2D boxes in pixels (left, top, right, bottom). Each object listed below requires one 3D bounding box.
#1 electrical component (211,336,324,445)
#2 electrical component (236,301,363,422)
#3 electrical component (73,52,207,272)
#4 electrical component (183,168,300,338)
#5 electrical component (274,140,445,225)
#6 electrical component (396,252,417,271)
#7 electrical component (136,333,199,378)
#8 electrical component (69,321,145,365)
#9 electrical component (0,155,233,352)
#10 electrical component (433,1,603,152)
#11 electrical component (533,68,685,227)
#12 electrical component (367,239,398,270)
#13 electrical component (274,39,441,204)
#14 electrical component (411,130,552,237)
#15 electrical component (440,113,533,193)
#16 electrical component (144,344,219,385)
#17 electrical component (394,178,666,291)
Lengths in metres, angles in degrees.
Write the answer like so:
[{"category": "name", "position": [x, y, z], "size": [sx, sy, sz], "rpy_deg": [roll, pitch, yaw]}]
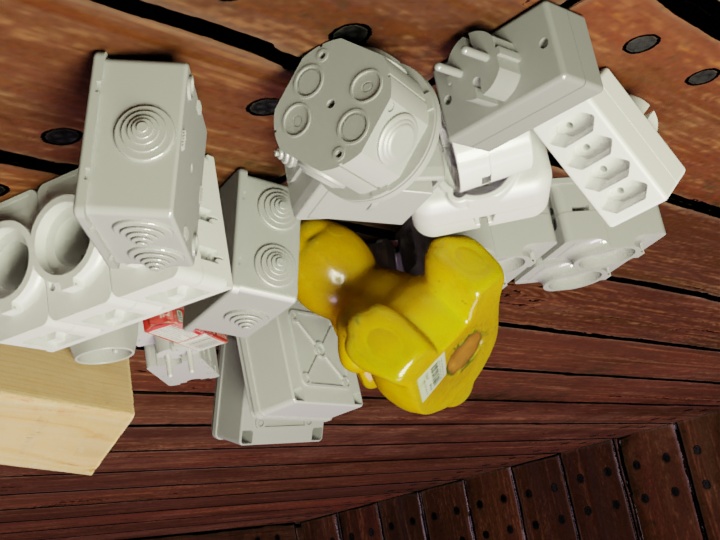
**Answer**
[{"category": "electrical component", "position": [-0.090, 0.120, 1.098], "size": [0.109, 0.108, 0.056], "rpy_deg": [5, -179, -41]}, {"category": "electrical component", "position": [-0.058, 0.084, 1.015], "size": [0.056, 0.108, 0.109], "rpy_deg": [-25, 158, 31]}, {"category": "electrical component", "position": [-0.110, -0.054, 0.560], "size": [0.048, 0.099, 0.099], "rpy_deg": [3, 163, 0]}, {"category": "electrical component", "position": [-0.079, -0.008, 0.727], "size": [0.048, 0.099, 0.100], "rpy_deg": [13, 154, -26]}, {"category": "electrical component", "position": [-0.004, -0.063, 0.653], "size": [0.096, 0.061, 0.062], "rpy_deg": [-4, 162, -22]}, {"category": "electrical component", "position": [0.039, 0.027, 0.942], "size": [0.113, 0.078, 0.057], "rpy_deg": [-21, 163, 31]}, {"category": "electrical component", "position": [-0.156, 0.052, 0.908], "size": [0.083, 0.075, 0.047], "rpy_deg": [-12, 163, 4]}, {"category": "electrical component", "position": [-0.187, 0.031, 0.819], "size": [0.043, 0.077, 0.079], "rpy_deg": [-18, 161, 22]}, {"category": "electrical component", "position": [-0.163, -0.013, 0.668], "size": [0.150, 0.089, 0.062], "rpy_deg": [-19, 161, 25]}, {"category": "electrical component", "position": [0.073, -0.107, 0.583], "size": [0.076, 0.047, 0.083], "rpy_deg": [7, 156, -44]}, {"category": "electrical component", "position": [0.164, -0.085, 0.679], "size": [0.047, 0.083, 0.075], "rpy_deg": [-31, -168, 48]}, {"category": "electrical component", "position": [0.000, 0.000, 0.891], "size": [0.062, 0.048, 0.048], "rpy_deg": [-5, 163, 5]}, {"category": "electrical component", "position": [-0.002, -0.079, 0.574], "size": [0.080, 0.080, 0.051], "rpy_deg": [-20, 155, 28]}, {"category": "electrical component", "position": [0.077, -0.062, 0.717], "size": [0.095, 0.053, 0.059], "rpy_deg": [-12, 163, 3]}, {"category": "electrical component", "position": [0.077, -0.080, 0.662], "size": [0.047, 0.055, 0.055], "rpy_deg": [-15, 163, -1]}, {"category": "electrical component", "position": [-0.164, 0.067, 0.984], "size": [0.050, 0.055, 0.089], "rpy_deg": [-11, 163, 1]}, {"category": "electrical component", "position": [0.136, -0.024, 0.864], "size": [0.186, 0.060, 0.105], "rpy_deg": [-5, 162, -19]}]
